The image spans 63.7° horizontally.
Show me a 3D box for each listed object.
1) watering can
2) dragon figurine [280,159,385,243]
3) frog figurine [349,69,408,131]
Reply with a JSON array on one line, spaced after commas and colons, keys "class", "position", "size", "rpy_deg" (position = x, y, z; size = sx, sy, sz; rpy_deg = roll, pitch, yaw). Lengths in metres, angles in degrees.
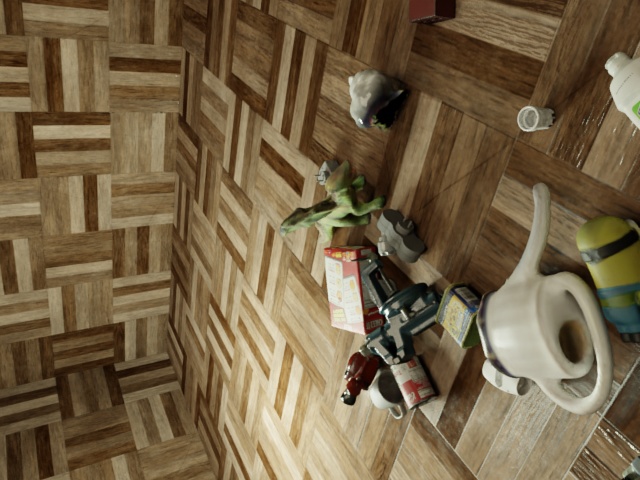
[{"class": "watering can", "position": [0.348, 0.099, 0.833], "size": [0.221, 0.104, 0.351], "rpy_deg": [143, 119, -62]}, {"class": "dragon figurine", "position": [0.004, -0.064, 1.277], "size": [0.402, 0.244, 0.124], "rpy_deg": [-51, 59, 49]}, {"class": "frog figurine", "position": [0.104, -0.331, 1.170], "size": [0.162, 0.124, 0.134], "rpy_deg": [49, 156, 28]}]
